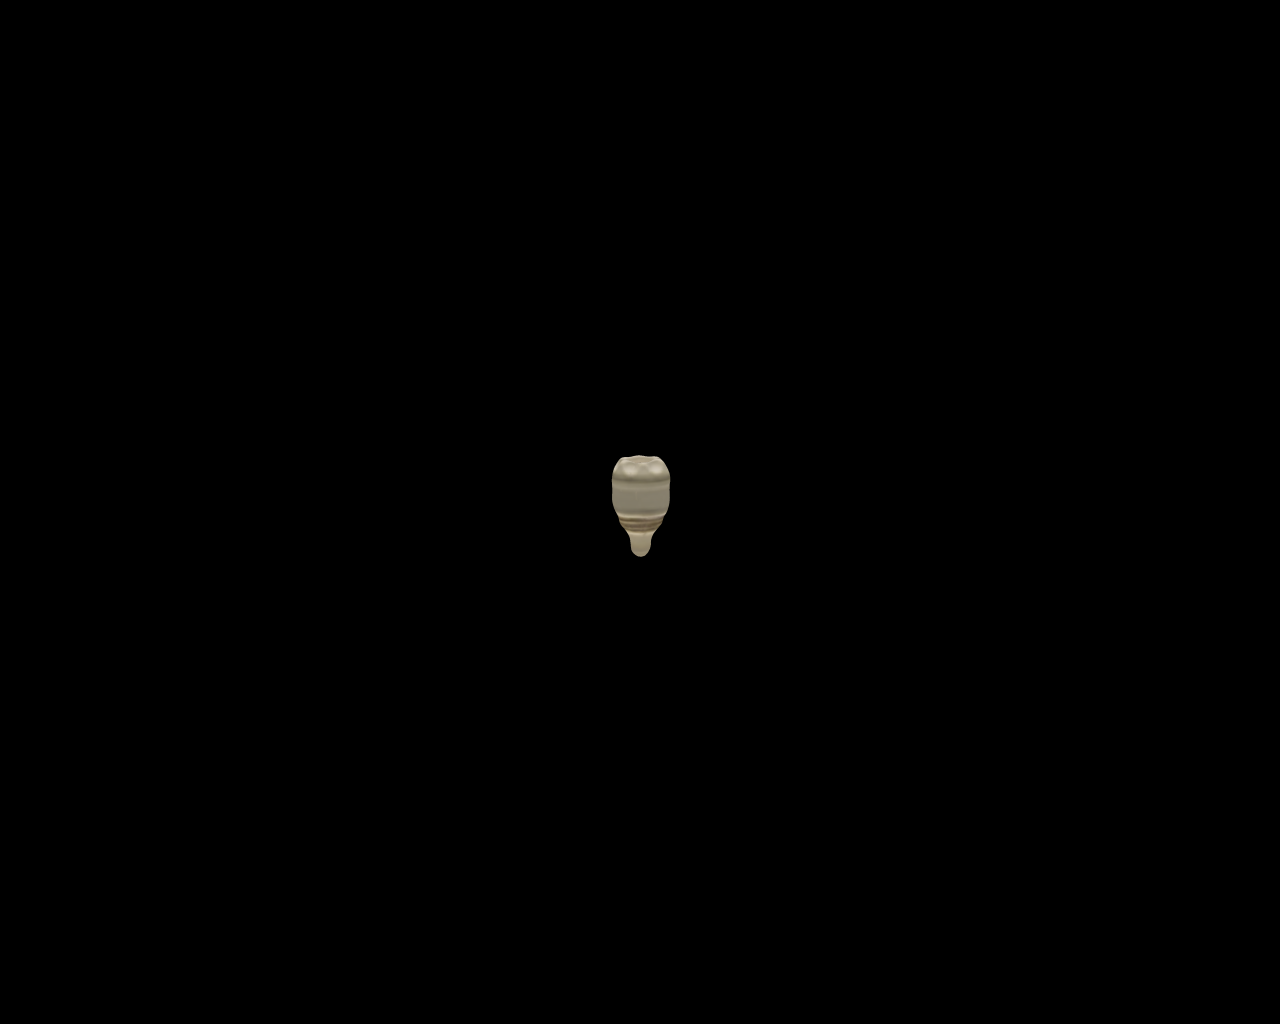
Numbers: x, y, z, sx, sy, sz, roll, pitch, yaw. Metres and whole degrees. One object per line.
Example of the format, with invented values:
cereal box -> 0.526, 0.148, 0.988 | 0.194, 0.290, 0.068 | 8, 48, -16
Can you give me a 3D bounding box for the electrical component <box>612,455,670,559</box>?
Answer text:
electrical component -> 0.001, -0.003, 0.650 | 0.035, 0.061, 0.035 | 0, 11, 0
